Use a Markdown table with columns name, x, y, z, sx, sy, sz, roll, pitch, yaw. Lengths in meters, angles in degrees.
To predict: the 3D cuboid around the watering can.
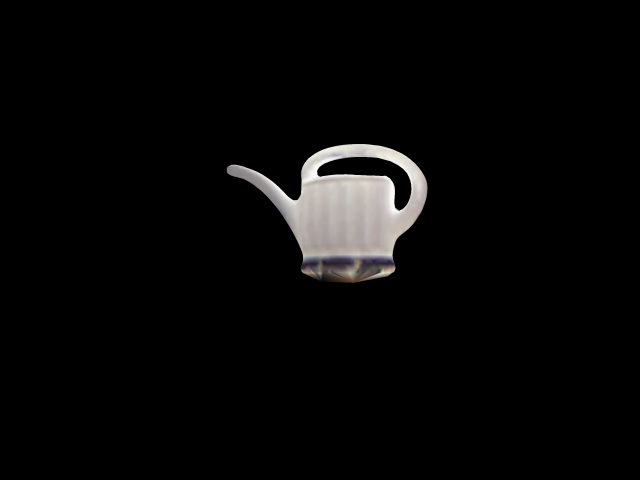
| name | x | y | z | sx | sy | sz | roll | pitch | yaw |
| --- | --- | --- | --- | --- | --- | --- | --- | --- | --- |
| watering can | 0.003 | -0.043 | 0.850 | 0.347 | 0.226 | 0.103 | -2 | -7 | 19 |
